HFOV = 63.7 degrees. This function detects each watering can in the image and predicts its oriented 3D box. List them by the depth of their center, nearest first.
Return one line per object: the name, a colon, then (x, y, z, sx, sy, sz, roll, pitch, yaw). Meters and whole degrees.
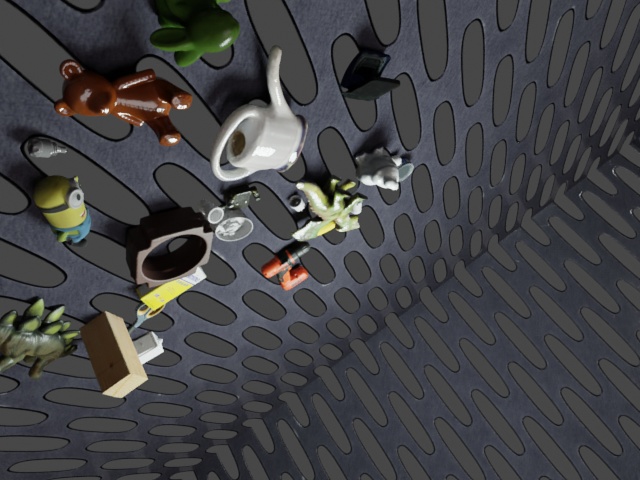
watering can: (-0.114, -0.264, 1.167, 0.225, 0.105, 0.342, -1, 136, -49)

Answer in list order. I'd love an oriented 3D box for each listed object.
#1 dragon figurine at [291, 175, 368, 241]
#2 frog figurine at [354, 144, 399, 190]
dragon figurine: (0.005, -0.079, 1.560, 0.410, 0.124, 0.239, 3, 130, -50)
frog figurine: (0.185, -0.198, 1.556, 0.138, 0.162, 0.120, -11, 144, -39)
